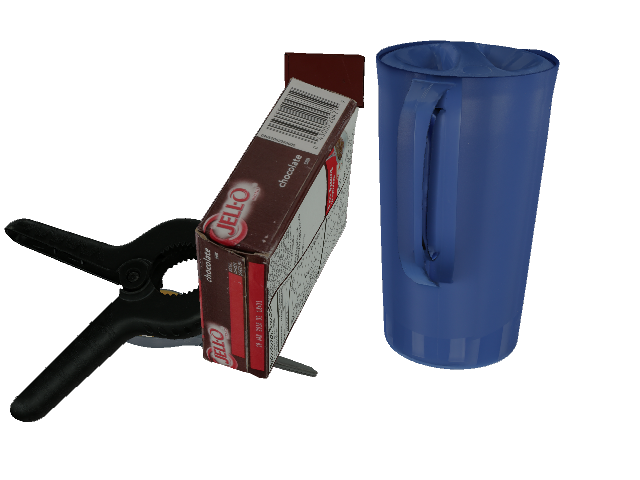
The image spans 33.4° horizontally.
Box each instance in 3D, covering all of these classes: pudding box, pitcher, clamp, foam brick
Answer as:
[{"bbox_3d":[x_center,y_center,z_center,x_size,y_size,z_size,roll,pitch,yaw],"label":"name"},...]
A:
[{"bbox_3d":[-0.019,-0.006,0.502,0.039,0.113,0.090,19,-40,13],"label":"pudding box"},{"bbox_3d":[0.101,-0.025,0.814,0.149,0.243,0.145,-7,22,-19],"label":"pitcher"},{"bbox_3d":[-0.139,0.027,0.784,0.210,0.164,0.036,-20,-30,0],"label":"clamp"},{"bbox_3d":[0.003,-0.160,1.062,0.078,0.051,0.053,1,12,-4],"label":"foam brick"}]

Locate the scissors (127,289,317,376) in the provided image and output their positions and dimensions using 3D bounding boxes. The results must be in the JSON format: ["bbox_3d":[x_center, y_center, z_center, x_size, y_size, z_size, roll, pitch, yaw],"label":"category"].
[{"bbox_3d":[-0.098,0.085,1.011,0.202,0.016,0.096,9,30,2],"label":"scissors"}]
